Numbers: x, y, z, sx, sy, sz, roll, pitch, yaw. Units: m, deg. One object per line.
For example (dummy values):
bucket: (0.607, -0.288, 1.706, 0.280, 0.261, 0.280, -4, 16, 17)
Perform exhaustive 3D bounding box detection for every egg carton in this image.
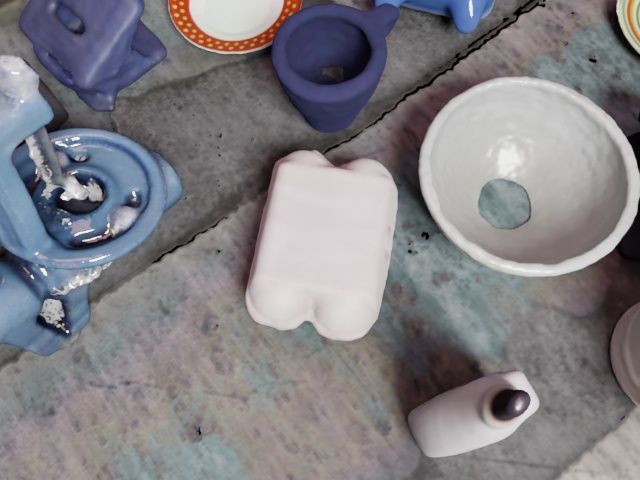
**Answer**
egg carton: (0.004, 0.002, 0.454, 0.107, 0.069, 0.150, 8, 71, 4)

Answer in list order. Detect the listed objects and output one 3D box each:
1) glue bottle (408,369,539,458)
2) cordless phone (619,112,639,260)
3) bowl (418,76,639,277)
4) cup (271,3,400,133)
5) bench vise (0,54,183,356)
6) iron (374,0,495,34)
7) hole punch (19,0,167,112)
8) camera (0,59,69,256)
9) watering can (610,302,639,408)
glue bottle: (0.102, 0.107, 0.361, 0.078, 0.173, 0.037, -27, 72, -8)
cordless phone: (0.294, -0.061, 0.410, 0.094, 0.185, 0.147, -1, 71, 1)
bowl: (0.158, -0.042, 0.464, 0.167, 0.075, 0.167, 0, 71, 1)
cup: (0.018, -0.144, 0.490, 0.118, 0.095, 0.091, -39, 75, -12)
bench vise: (-0.184, -0.006, 0.380, 0.121, 0.220, 0.207, 19, 72, 8)
iron: (0.130, -0.328, 0.526, 0.118, 0.141, 0.258, 15, 72, 6)
hole punch: (-0.207, -0.189, 0.511, 0.108, 0.091, 0.101, 43, 77, 14)
camera: (-0.278, -0.083, 0.470, 0.137, 0.101, 0.143, -38, 75, -11)
watering can: (0.280, 0.057, 0.365, 0.101, 0.194, 0.173, 18, 72, 7)
